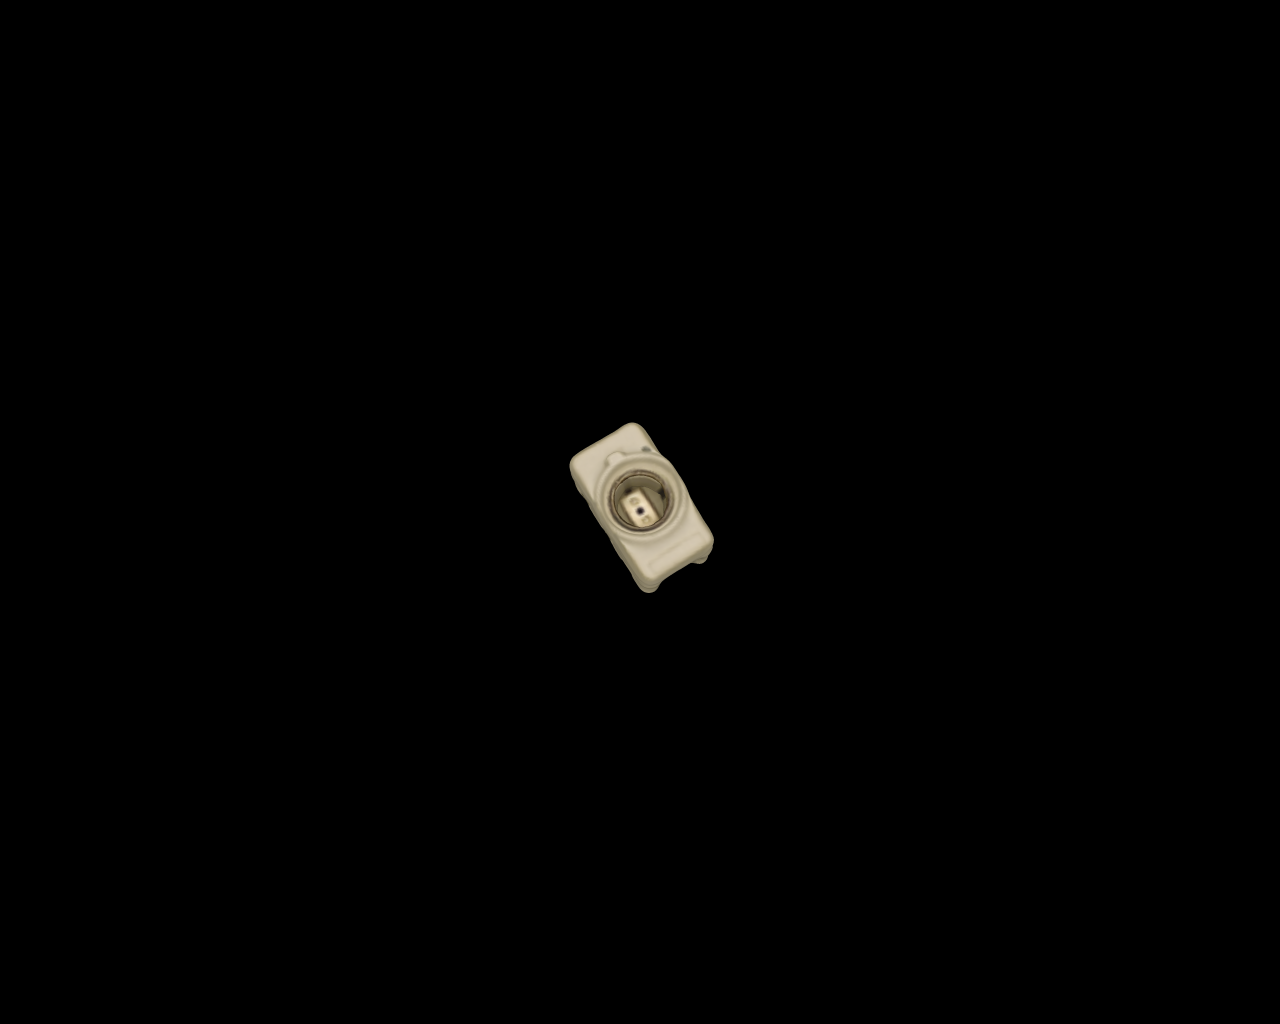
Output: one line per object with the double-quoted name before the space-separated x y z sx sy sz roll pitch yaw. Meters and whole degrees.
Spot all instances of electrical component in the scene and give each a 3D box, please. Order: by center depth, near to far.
"electrical component" 0.001 -0.003 0.650 0.050 0.089 0.055 -31 -11 -7
